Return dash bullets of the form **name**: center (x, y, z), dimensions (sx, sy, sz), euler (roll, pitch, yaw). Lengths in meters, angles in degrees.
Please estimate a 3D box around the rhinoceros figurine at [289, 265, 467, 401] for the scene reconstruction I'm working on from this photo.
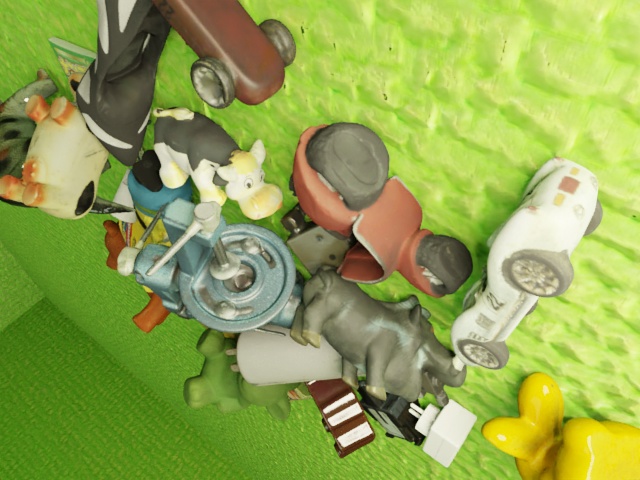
- **rhinoceros figurine**: center (0.061, 0.099, 0.545), dimensions (0.190, 0.112, 0.073), euler (33, 162, -8)

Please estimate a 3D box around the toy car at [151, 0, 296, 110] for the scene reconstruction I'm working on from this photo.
- **toy car**: center (-0.102, -0.186, 0.401), dimensions (0.202, 0.089, 0.053), euler (49, 148, -11)

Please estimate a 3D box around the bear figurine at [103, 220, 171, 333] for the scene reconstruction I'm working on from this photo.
- **bear figurine**: center (-0.342, 0.059, 1.002), dimensions (0.196, 0.132, 0.120), euler (41, 179, -6)

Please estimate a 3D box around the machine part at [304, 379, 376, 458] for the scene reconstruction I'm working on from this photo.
- **machine part**: center (0.013, 0.211, 0.742), dimensions (0.179, 0.056, 0.179), euler (61, 171, 16)

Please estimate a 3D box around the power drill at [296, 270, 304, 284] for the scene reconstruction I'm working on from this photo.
- **power drill**: center (-0.113, 0.069, 0.767), dimensions (0.232, 0.086, 0.207), euler (43, 148, 0)

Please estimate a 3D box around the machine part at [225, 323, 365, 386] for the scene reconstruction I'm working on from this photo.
- **machine part**: center (-0.010, 0.128, 0.641), dimensions (0.243, 0.079, 0.079), euler (-13, 123, 25)

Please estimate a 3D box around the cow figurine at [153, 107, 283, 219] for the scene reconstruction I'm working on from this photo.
- **cow figurine**: center (-0.109, -0.088, 0.570), dimensions (0.168, 0.068, 0.098), euler (25, 140, 30)

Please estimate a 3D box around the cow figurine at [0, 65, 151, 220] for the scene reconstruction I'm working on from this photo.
- **cow figurine**: center (-0.278, -0.118, 0.634), dimensions (0.086, 0.195, 0.127), euler (10, 170, 24)

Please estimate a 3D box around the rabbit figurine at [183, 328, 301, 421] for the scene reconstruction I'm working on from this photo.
- **rabbit figurine**: center (-0.104, 0.214, 0.796), dimensions (0.159, 0.121, 0.170), euler (32, 159, -28)

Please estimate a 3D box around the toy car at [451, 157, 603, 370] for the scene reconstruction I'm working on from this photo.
- **toy car**: center (0.140, 0.028, 0.388), dimensions (0.056, 0.073, 0.201), euler (31, 149, 17)

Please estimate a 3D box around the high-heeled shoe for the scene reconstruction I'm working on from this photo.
- **high-heeled shoe**: center (-0.177, -0.157, 0.532), dimensions (0.145, 0.086, 0.248), euler (35, 141, 30)

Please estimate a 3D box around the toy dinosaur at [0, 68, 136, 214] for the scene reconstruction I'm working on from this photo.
- **toy dinosaur**: center (-0.417, -0.115, 0.760), dimensions (0.405, 0.192, 0.131), euler (44, 165, 40)

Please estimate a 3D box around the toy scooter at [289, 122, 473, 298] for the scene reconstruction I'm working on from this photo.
- **toy scooter**: center (0.035, -0.015, 0.471), dimensions (0.184, 0.075, 0.135), euler (46, 155, -10)

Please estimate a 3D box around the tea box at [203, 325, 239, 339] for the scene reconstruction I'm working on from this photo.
- **tea box**: center (-0.187, 0.098, 0.911), dimensions (0.170, 0.068, 0.098), euler (39, 152, 13)

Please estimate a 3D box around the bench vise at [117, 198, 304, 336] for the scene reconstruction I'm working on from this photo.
- **bench vise**: center (-0.119, 0.020, 0.551), dimensions (0.224, 0.129, 0.240), euler (26, 157, 11)

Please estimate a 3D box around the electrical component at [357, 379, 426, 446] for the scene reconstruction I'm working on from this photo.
- **electrical component**: center (0.092, 0.220, 0.731), dimensions (0.119, 0.048, 0.075), euler (52, 150, -13)

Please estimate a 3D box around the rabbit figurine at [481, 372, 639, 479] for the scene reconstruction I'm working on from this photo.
- **rabbit figurine**: center (0.224, 0.210, 0.487), dimensions (0.162, 0.122, 0.173), euler (43, 171, 8)

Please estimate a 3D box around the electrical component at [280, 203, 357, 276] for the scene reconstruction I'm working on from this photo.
- **electrical component**: center (0.000, -0.001, 0.567), dimensions (0.078, 0.045, 0.102), euler (-33, 106, 32)

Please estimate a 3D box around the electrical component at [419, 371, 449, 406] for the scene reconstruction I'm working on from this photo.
- **electrical component**: center (0.118, 0.160, 0.645), dimensions (0.063, 0.021, 0.093), euler (5, 132, 50)

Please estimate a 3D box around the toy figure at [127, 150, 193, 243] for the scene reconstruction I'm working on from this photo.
- **toy figure**: center (-0.215, -0.062, 0.725), dimensions (0.089, 0.082, 0.180), euler (57, 162, 16)
